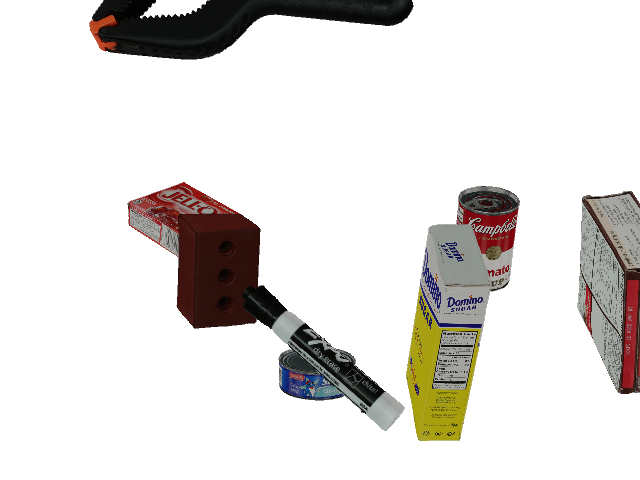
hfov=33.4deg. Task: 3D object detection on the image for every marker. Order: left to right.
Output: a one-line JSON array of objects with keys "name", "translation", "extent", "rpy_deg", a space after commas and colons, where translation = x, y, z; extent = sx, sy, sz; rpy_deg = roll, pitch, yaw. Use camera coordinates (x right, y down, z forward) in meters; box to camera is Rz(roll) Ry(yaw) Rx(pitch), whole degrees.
[{"name": "marker", "translation": [-0.001, 0.069, 0.647], "extent": [0.121, 0.020, 0.020], "rpy_deg": [40, 11, 13]}]

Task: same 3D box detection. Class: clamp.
[{"name": "clamp", "translation": [-0.052, -0.174, 0.724], "extent": [0.210, 0.165, 0.036], "rpy_deg": [-32, -18, -6]}]

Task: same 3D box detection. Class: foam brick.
[{"name": "foam brick", "translation": [-0.080, 0.022, 0.824], "extent": [0.052, 0.078, 0.051], "rpy_deg": [-4, 15, -22]}]

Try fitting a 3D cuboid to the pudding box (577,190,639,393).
[{"name": "pudding box", "translation": [0.197, 0.031, 0.688], "extent": [0.039, 0.090, 0.113], "rpy_deg": [-4, 27, -1]}]

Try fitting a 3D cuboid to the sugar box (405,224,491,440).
[{"name": "sugar box", "translation": [0.109, 0.082, 0.940], "extent": [0.048, 0.176, 0.093], "rpy_deg": [-1, 34, -4]}]

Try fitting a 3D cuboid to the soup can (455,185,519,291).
[{"name": "soup can", "translation": [0.186, -0.002, 1.210], "extent": [0.068, 0.102, 0.068], "rpy_deg": [1, 28, -1]}]

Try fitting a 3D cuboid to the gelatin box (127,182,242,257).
[{"name": "gelatin box", "translation": [-0.132, -0.021, 1.037], "extent": [0.089, 0.030, 0.073], "rpy_deg": [30, 37, 33]}]

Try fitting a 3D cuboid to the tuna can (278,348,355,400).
[{"name": "tuna can", "translation": [-0.004, 0.147, 1.184], "extent": [0.086, 0.034, 0.086], "rpy_deg": [1, 13, -1]}]
